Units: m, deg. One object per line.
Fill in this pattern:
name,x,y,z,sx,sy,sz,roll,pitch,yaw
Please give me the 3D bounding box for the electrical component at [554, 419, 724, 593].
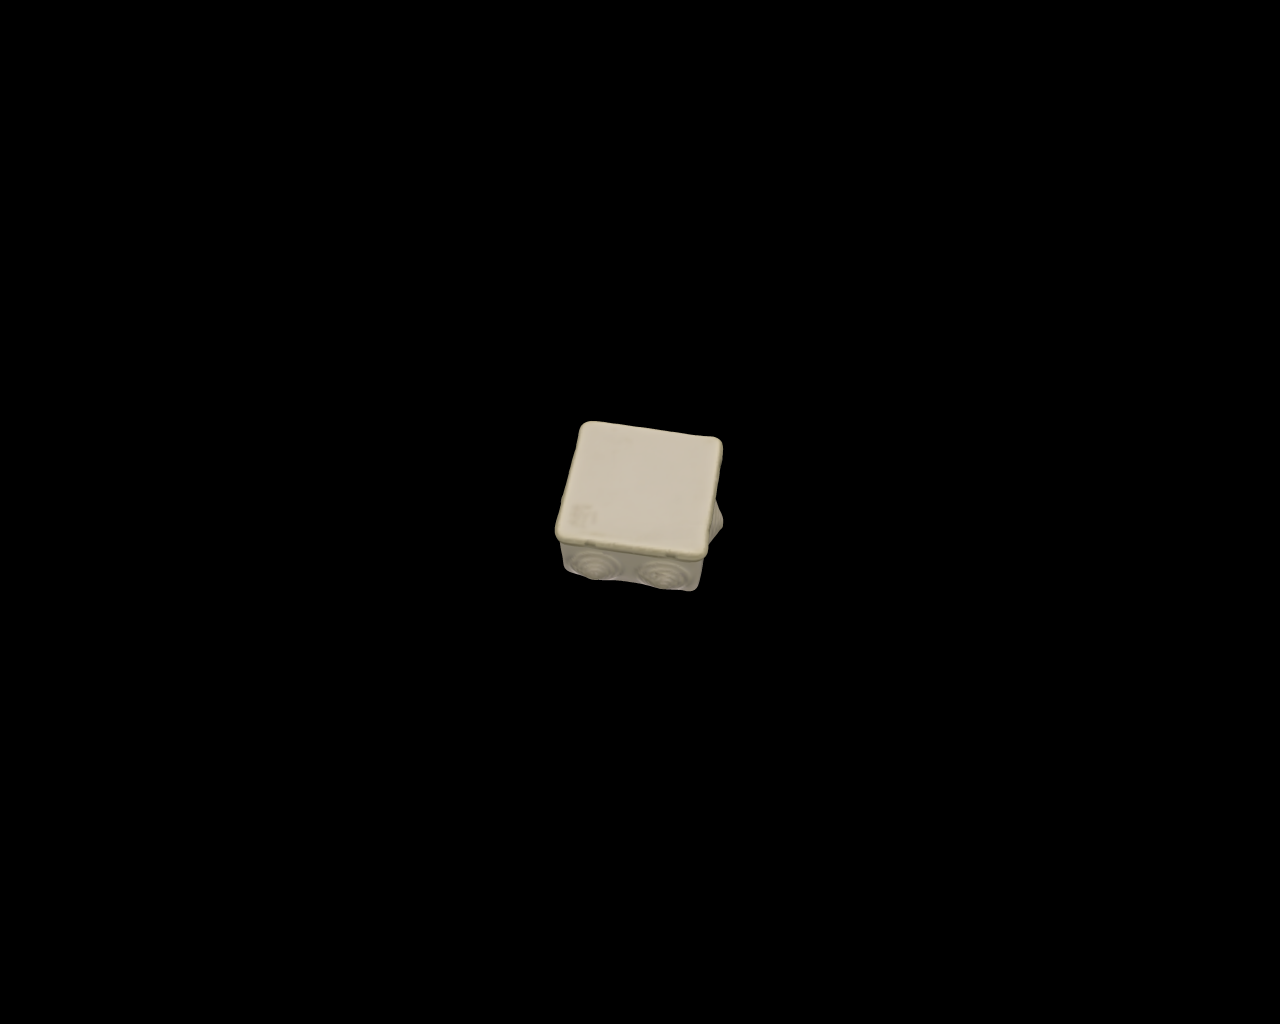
electrical component,0.001,-0.003,0.650,0.100,0.100,0.048,8,-33,5
